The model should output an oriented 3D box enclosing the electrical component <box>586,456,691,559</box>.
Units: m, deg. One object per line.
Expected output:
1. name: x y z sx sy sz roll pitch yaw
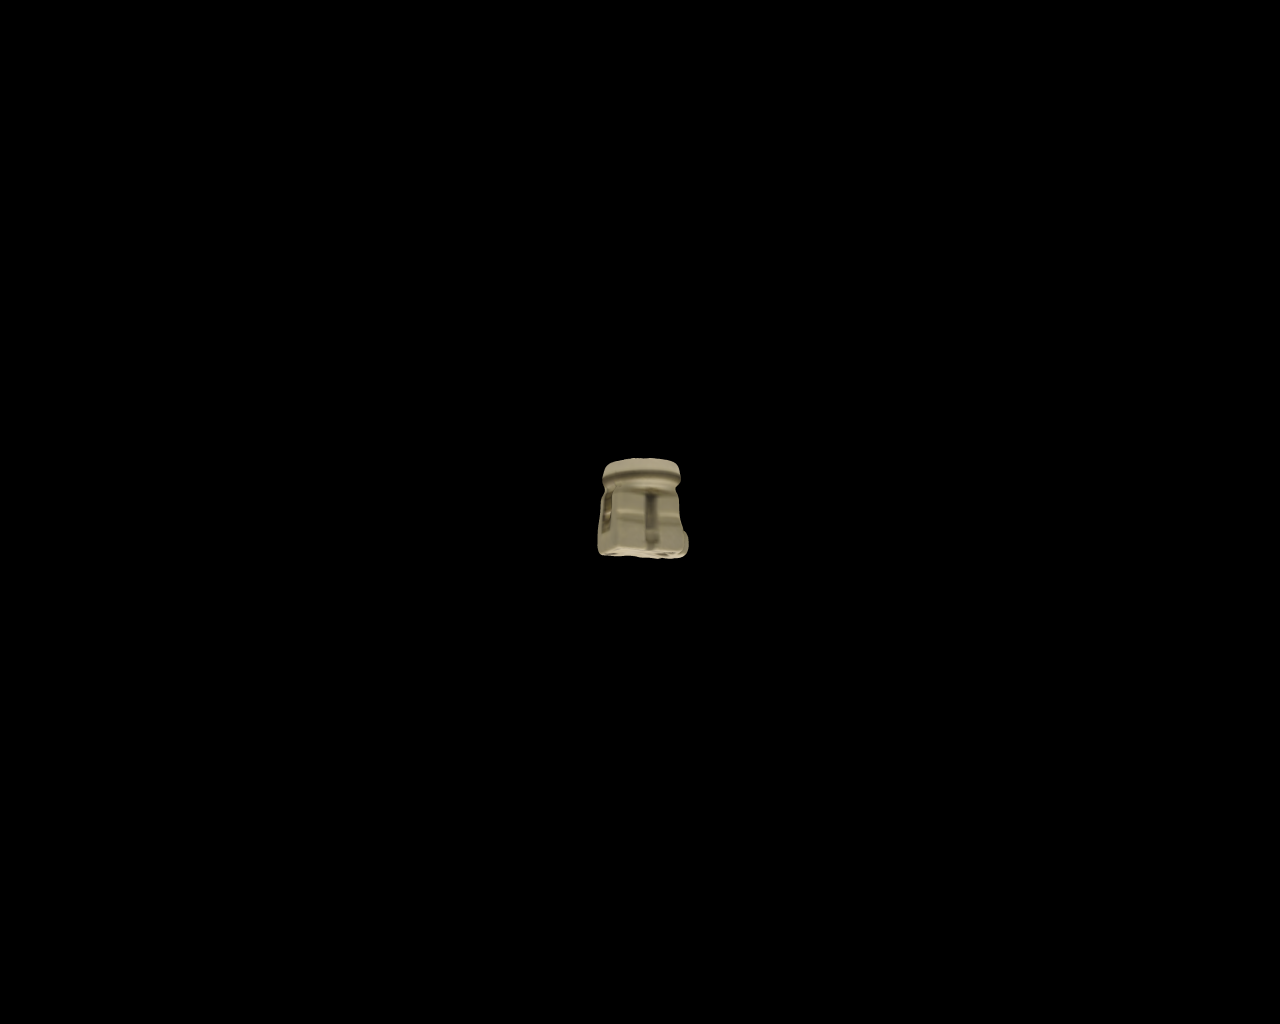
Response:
1. electrical component: 0.001 -0.003 0.650 0.066 0.055 0.048 5 -11 -24
